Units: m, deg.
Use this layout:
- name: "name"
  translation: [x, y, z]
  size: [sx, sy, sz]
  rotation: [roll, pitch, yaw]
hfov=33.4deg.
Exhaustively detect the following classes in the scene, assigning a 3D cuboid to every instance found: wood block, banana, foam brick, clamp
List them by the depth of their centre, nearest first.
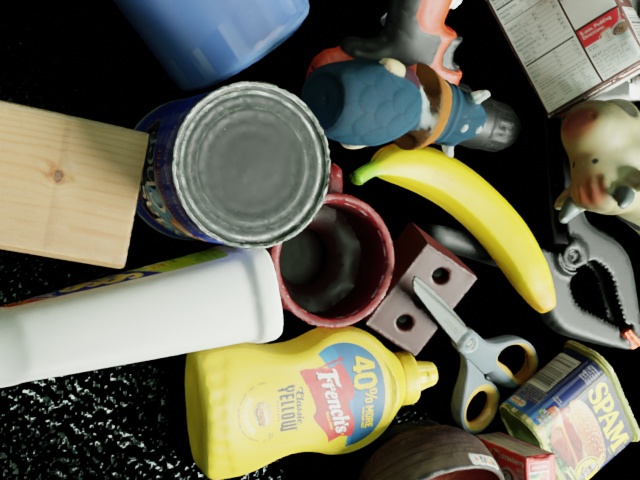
- name: "wood block"
  translation: [-0.225, -0.044, 0.672]
  size: [0.205, 0.090, 0.091]
  rotation: [11, 87, -22]
- name: "foam brick"
  translation: [0.070, 0.037, 0.806]
  size: [0.053, 0.051, 0.078]
  rotation: [34, 98, -20]
- name: "banana"
  translation: [0.108, -0.019, 0.807]
  size: [0.197, 0.037, 0.069]
  rotation: [32, 69, -17]
- name: "clamp"
  translation: [0.202, 0.003, 0.877]
  size: [0.210, 0.036, 0.164]
  rotation: [44, 77, -14]

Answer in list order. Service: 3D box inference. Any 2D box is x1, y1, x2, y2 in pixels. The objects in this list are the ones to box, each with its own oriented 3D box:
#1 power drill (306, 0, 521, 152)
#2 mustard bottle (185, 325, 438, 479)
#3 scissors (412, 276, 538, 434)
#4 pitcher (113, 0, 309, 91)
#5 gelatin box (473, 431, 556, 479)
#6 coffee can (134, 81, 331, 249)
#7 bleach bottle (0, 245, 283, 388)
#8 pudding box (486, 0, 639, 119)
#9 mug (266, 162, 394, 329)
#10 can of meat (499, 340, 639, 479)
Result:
- name: "power drill"
  translation: [0.101, -0.156, 0.777]
  size: [0.184, 0.057, 0.188]
  rotation: [10, 119, -28]
- name: "mustard bottle"
  translation: [-0.001, 0.113, 0.788]
  size: [0.191, 0.058, 0.096]
  rotation: [-6, 99, -22]
- name: "scissors"
  translation: [0.104, 0.095, 0.811]
  size: [0.201, 0.016, 0.096]
  rotation: [25, 97, -47]
- name: "pitcher"
  translation: [-0.104, -0.230, 0.698]
  size: [0.149, 0.145, 0.242]
  rotation: [-28, 109, 15]
- name: "gelatin box"
  translation: [0.150, 0.195, 0.836]
  size: [0.030, 0.089, 0.073]
  rotation: [-3, 93, -21]
- name: "coffee can"
  translation: [-0.067, -0.048, 0.709]
  size: [0.102, 0.140, 0.103]
  rotation: [-1, 93, -22]
- name: "bleach bottle"
  translation: [-0.158, 0.057, 0.696]
  size: [0.250, 0.103, 0.068]
  rotation: [-12, 95, -22]
- name: "pudding box"
  translation: [0.193, -0.163, 0.822]
  size: [0.039, 0.090, 0.113]
  rotation: [-11, 74, -57]
- name: "mug"
  translation: [-0.005, 0.001, 0.767]
  size: [0.093, 0.082, 0.117]
  rotation: [3, 91, -24]
- name: "can of meat"
  translation: [0.201, 0.147, 0.866]
  size: [0.084, 0.058, 0.102]
  rotation: [-37, 119, -14]
